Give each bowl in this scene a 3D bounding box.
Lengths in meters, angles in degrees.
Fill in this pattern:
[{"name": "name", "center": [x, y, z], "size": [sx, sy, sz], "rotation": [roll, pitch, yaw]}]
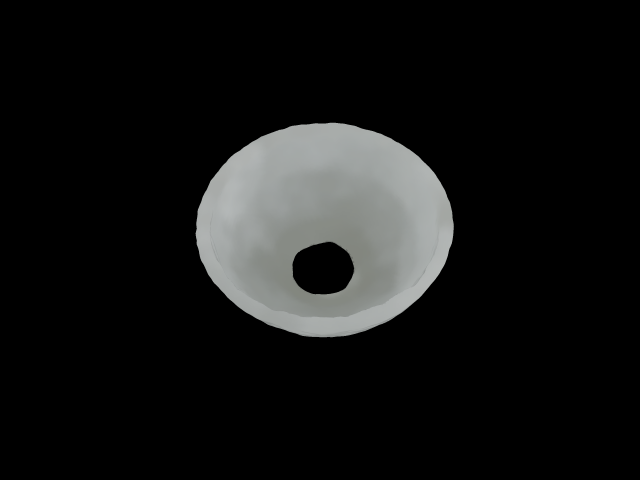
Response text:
[{"name": "bowl", "center": [0.004, 0.001, 0.400], "size": [0.167, 0.075, 0.167], "rotation": [0, 56, 0]}]
